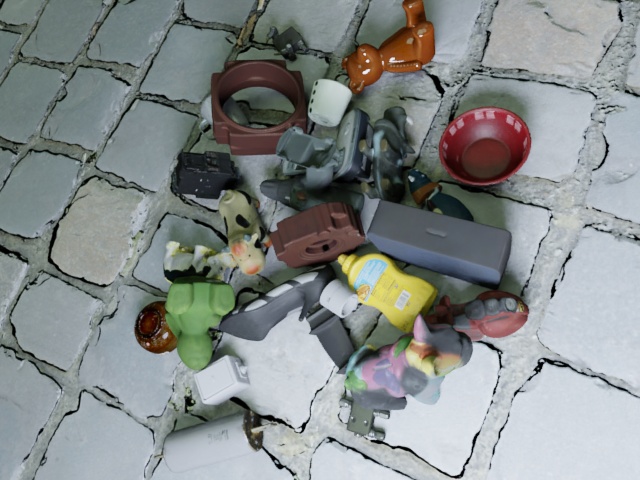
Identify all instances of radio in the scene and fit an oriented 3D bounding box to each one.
[{"bbox_3d":[0.207,0.009,0.924,0.230,0.131,0.073,18,77,26],"label":"radio"}]

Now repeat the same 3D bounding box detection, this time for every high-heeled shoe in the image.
[{"bbox_3d":[-0.086,0.113,1.045,0.249,0.086,0.145,-11,36,33],"label":"high-heeled shoe"}]

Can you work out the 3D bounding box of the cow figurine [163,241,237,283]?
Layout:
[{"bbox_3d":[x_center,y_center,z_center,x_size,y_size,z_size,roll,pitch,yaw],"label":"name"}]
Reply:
[{"bbox_3d":[-0.253,0.059,1.121,0.168,0.068,0.098,7,79,27],"label":"cow figurine"}]

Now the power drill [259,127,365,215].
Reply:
[{"bbox_3d":[-0.030,-0.117,1.024,0.232,0.207,0.086,19,60,15],"label":"power drill"}]

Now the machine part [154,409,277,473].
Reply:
[{"bbox_3d":[-0.193,0.365,0.975,0.243,0.079,0.079,-19,65,14],"label":"machine part"}]

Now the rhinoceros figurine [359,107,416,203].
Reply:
[{"bbox_3d":[0.137,-0.164,1.033,0.073,0.112,0.190,-4,80,50],"label":"rhinoceros figurine"}]

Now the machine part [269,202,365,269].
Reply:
[{"bbox_3d":[-0.002,-0.003,0.992,0.179,0.179,0.056,-21,67,13],"label":"machine part"}]

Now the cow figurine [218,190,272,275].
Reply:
[{"bbox_3d":[-0.154,-0.018,1.079,0.085,0.127,0.195,-28,60,13],"label":"cow figurine"}]

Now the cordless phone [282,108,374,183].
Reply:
[{"bbox_3d":[0.014,-0.188,1.105,0.184,0.088,0.146,1,71,26],"label":"cordless phone"}]

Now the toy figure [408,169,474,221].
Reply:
[{"bbox_3d":[0.213,-0.072,0.991,0.058,0.064,0.155,-50,61,14],"label":"toy figure"}]

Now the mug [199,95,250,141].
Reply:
[{"bbox_3d":[-0.219,-0.270,1.227,0.109,0.080,0.107,-43,69,-8],"label":"mug"}]

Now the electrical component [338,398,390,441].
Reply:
[{"bbox_3d":[0.072,0.306,0.925,0.094,0.021,0.063,10,75,24],"label":"electrical component"}]

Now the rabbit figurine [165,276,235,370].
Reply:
[{"bbox_3d":[-0.248,0.158,1.028,0.159,0.121,0.170,6,93,60],"label":"rabbit figurine"}]

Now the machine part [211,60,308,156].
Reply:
[{"bbox_3d":[-0.132,-0.287,1.154,0.201,0.087,0.201,-3,67,-9],"label":"machine part"}]

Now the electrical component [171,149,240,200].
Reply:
[{"bbox_3d":[-0.245,-0.139,1.156,0.134,0.115,0.058,2,66,-25],"label":"electrical component"}]

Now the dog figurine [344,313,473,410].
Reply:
[{"bbox_3d":[0.130,0.188,0.828,0.192,0.219,0.108,-7,63,1],"label":"dog figurine"}]

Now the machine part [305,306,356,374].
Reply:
[{"bbox_3d":[0.029,0.177,0.983,0.084,0.039,0.139,-29,61,3],"label":"machine part"}]

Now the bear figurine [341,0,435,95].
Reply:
[{"bbox_3d":[0.134,-0.395,1.112,0.196,0.131,0.120,-13,61,10],"label":"bear figurine"}]

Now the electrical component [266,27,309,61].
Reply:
[{"bbox_3d":[-0.081,-0.465,1.267,0.078,0.045,0.102,-33,62,8],"label":"electrical component"}]

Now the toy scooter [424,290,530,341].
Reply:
[{"bbox_3d":[0.242,0.120,0.866,0.184,0.135,0.075,-13,65,15],"label":"toy scooter"}]
